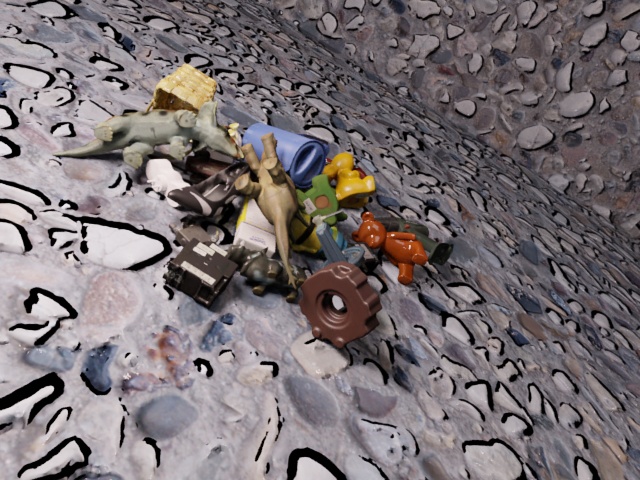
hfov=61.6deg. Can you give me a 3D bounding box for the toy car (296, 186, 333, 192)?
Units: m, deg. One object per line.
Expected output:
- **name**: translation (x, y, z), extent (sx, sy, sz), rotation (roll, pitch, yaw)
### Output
- **toy car**: translation (-0.037, -0.164, 1.588), extent (0.202, 0.056, 0.073), rotation (40, 37, 14)

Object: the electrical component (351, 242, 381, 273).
- **electrical component**: translation (0.098, 0.034, 1.438), extent (0.075, 0.047, 0.119), rotation (2, 44, -43)

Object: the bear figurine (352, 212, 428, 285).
- **bear figurine**: translation (0.187, 0.017, 1.478), extent (0.196, 0.120, 0.132), rotation (25, 35, -11)

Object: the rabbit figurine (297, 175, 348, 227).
- **rabbit figurine**: translation (0.003, -0.096, 1.457), extent (0.159, 0.121, 0.170), rotation (45, -1, -9)

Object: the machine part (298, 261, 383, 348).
- **machine part**: translation (0.038, 0.134, 1.110), extent (0.179, 0.179, 0.056), rotation (42, 33, 14)

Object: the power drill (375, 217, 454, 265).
- **power drill**: translation (0.280, -0.002, 1.607), extent (0.232, 0.086, 0.208), rotation (6, 18, -46)

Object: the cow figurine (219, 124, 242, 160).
- **cow figurine**: translation (-0.254, -0.252, 1.484), extent (0.068, 0.098, 0.167), rotation (-9, 32, 6)

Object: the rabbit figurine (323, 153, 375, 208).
- **rabbit figurine**: translation (0.073, -0.189, 1.660), extent (0.162, 0.122, 0.173), rotation (-6, 69, -12)

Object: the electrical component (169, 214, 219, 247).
- **electrical component**: translation (-0.267, -0.013, 1.162), extent (0.102, 0.045, 0.078), rotation (46, 31, 21)

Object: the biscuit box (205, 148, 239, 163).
- **biscuit box**: translation (-0.220, -0.168, 1.413), extent (0.202, 0.062, 0.059), rotation (22, 32, -19)

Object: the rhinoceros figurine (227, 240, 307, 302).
- **rhinoceros figurine**: translation (-0.114, 0.062, 1.171), extent (0.190, 0.073, 0.112), rotation (21, 34, -20)

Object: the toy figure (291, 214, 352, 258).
- **toy figure**: translation (-0.002, -0.007, 1.359), extent (0.180, 0.089, 0.082), rotation (23, 24, -14)

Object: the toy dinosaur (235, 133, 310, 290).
- **toy dinosaur**: translation (-0.097, -0.094, 1.220), extent (0.198, 0.105, 0.472), rotation (55, 20, -37)

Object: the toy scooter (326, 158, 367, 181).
- **toy scooter**: translation (0.090, -0.226, 1.781), extent (0.184, 0.075, 0.135), rotation (31, 29, 6)

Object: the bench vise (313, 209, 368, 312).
- **bench vise**: translation (0.047, 0.056, 1.246), extent (0.240, 0.129, 0.224), rotation (61, 17, -16)

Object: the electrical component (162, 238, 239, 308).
- **electrical component**: translation (-0.233, 0.059, 1.079), extent (0.115, 0.058, 0.134), rotation (35, 30, -2)

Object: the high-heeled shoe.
- **high-heeled shoe**: translation (-0.239, -0.129, 1.211), extent (0.086, 0.145, 0.248), rotation (27, 5, 19)

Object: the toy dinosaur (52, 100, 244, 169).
- **toy dinosaur**: translation (-0.384, -0.248, 1.242), extent (0.405, 0.131, 0.192), rotation (-2, 20, -5)

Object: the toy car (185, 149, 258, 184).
- **toy car**: translation (-0.235, -0.164, 1.344), extent (0.202, 0.089, 0.053), rotation (13, 39, -15)
